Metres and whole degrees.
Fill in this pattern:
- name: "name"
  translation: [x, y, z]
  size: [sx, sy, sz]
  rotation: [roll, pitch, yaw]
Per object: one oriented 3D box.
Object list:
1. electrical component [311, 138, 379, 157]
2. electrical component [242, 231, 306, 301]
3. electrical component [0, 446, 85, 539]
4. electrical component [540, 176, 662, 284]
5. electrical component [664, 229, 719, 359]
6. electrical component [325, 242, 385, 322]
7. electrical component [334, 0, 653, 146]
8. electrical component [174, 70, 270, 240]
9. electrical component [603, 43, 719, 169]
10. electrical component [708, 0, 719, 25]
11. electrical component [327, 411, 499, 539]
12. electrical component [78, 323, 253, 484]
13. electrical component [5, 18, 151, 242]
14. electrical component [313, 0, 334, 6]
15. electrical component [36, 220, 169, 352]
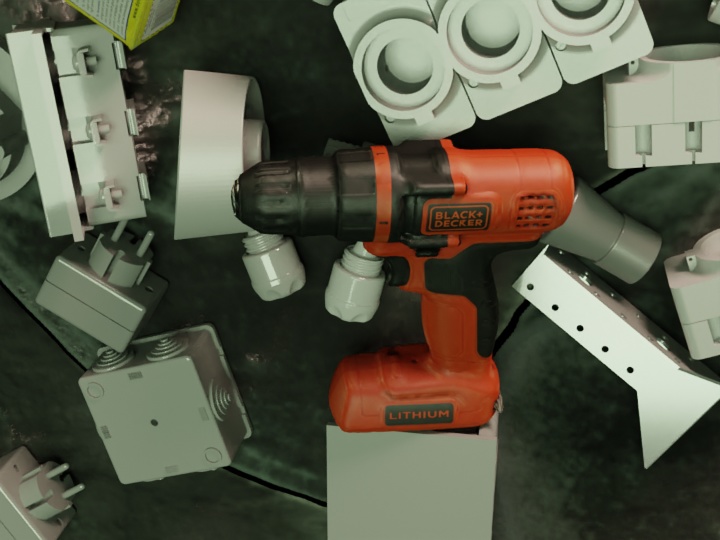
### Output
- name: "electrical component"
  translation: [0.007, -0.054, 0.644]
  size: [0.081, 0.043, 0.043]
  rotation: [15, 114, 4]
- name: "electrical component"
  translation: [-0.059, -0.014, 0.678]
  size: [0.035, 0.035, 0.061]
  rotation: [-16, 105, 16]
- name: "electrical component"
  translation: [-0.232, 0.162, 0.773]
  size: [0.077, 0.047, 0.065]
  rotation: [-29, 104, 20]
- name: "electrical component"
  translation: [0.144, -0.021, 0.635]
  size: [0.065, 0.044, 0.044]
  rotation: [29, 114, -7]
- name: "electrical component"
  translation: [0.228, 0.007, 0.624]
  size: [0.089, 0.050, 0.055]
  rotation: [-17, 108, 16]
- name: "electrical component"
  translation: [0.000, 0.000, 0.673]
  size: [0.035, 0.035, 0.061]
  rotation: [17, 111, 3]
- name: "electrical component"
  translation: [0.073, -0.135, 0.589]
  size: [0.150, 0.061, 0.089]
  rotation: [-21, 107, 17]
- name: "electrical component"
  translation: [-0.087, -0.067, 0.629]
  size: [0.064, 0.099, 0.099]
  rotation: [0, 112, 4]
- name: "electrical component"
  translation: [0.181, -0.092, 0.593]
  size: [0.089, 0.050, 0.055]
  rotation: [-3, 111, 11]
- name: "electrical component"
  translation: [0.220, -0.139, 0.573]
  size: [0.065, 0.044, 0.044]
  rotation: [22, 114, 6]
- name: "electrical component"
  translation: [0.036, 0.175, 0.722]
  size: [0.105, 0.060, 0.186]
  rotation: [4, 112, 9]
- name: "electrical component"
  translation: [-0.131, 0.092, 0.726]
  size: [0.100, 0.048, 0.099]
  rotation: [-13, 109, 15]
- name: "electrical component"
  translation: [-0.167, -0.088, 0.650]
  size: [0.063, 0.078, 0.121]
  rotation: [-10, 111, -9]
- name: "electrical component"
  translation: [-0.068, -0.195, 0.596]
  size: [0.138, 0.052, 0.073]
  rotation: [41, 113, -7]
- name: "electrical component"
  translation: [-0.158, 0.000, 0.694]
  size: [0.066, 0.047, 0.076]
  rotation: [32, 114, -3]
